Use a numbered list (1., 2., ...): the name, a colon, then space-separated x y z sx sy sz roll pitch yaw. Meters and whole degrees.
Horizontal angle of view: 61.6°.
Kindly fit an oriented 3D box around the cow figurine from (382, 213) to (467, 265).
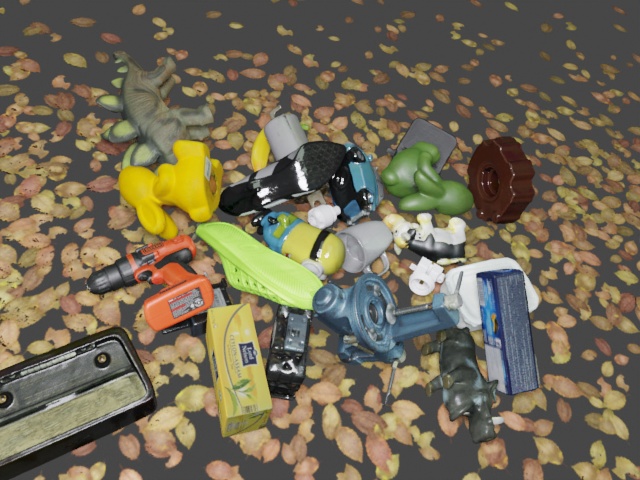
1. cow figurine: 0.201 0.002 1.040 0.167 0.068 0.098 7 60 -7

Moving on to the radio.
1. radio: -0.358 0.221 0.746 0.229 0.073 0.131 -20 62 -25

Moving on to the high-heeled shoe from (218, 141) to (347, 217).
1. high-heeled shoe: -0.070 -0.111 1.002 0.249 0.145 0.086 -27 96 -32

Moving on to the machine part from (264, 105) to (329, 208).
1. machine part: -0.049 -0.161 1.072 0.079 0.079 0.243 -18 73 -24

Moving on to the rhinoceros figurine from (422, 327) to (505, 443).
1. rhinoceros figurine: 0.235 0.234 0.881 0.112 0.073 0.190 9 50 -21

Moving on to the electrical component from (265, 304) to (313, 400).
1. electrical component: -0.049 0.167 0.819 0.058 0.134 0.115 10 55 -7

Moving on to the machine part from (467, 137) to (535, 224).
1. machine part: 0.366 -0.121 1.103 0.056 0.179 0.179 -6 56 -15

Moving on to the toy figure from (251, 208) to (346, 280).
1. toy figure: -0.038 0.001 0.963 0.180 0.089 0.082 36 12 24

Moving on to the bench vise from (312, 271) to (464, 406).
1. bench vise: 0.112 0.129 0.814 0.223 0.241 0.129 50 39 -27

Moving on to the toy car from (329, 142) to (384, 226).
1. toy car: 0.078 -0.108 1.071 0.103 0.109 0.162 3 59 -41

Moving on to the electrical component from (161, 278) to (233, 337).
1. electrical component: -0.202 0.114 0.876 0.119 0.047 0.075 -10 57 -21

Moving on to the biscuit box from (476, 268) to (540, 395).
1. biscuit box: 0.313 0.150 0.901 0.063 0.059 0.202 -7 91 -17

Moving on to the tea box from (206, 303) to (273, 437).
1. tea box: -0.126 0.193 0.806 0.068 0.098 0.170 -6 55 -18

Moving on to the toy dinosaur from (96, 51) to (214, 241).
1. toy dinosaur: -0.312 -0.210 1.056 0.198 0.105 0.471 -30 71 -21

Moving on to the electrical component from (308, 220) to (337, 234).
1. electrical component: -0.002 -0.003 1.022 0.063 0.021 0.094 12 54 -4

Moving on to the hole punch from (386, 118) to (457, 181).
1. hole punch: 0.226 -0.188 1.179 0.142 0.092 0.115 33 91 6

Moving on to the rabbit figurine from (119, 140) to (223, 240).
1. rabbit figurine: -0.265 -0.083 0.933 0.173 0.122 0.162 2 83 5

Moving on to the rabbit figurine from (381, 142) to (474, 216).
1. rabbit figurine: 0.215 -0.108 1.042 0.170 0.121 0.159 33 27 28

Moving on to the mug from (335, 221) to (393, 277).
1. mug: 0.093 0.013 0.999 0.107 0.080 0.109 -29 76 -40
